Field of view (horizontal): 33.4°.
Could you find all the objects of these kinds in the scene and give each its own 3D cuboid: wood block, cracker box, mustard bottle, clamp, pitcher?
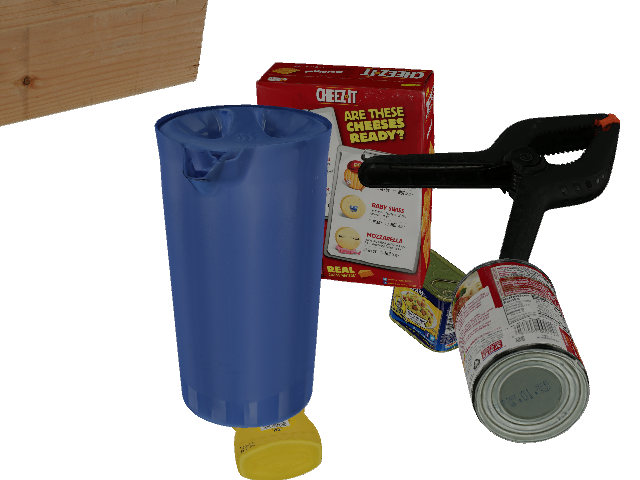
[{"bbox_3d":[-0.202,-0.163,0.837,0.205,0.091,0.090,-20,51,-34],"label":"wood block"},{"bbox_3d":[0.028,-0.064,1.062,0.164,0.214,0.072,5,29,13],"label":"cracker box"},{"bbox_3d":[-0.064,0.200,1.254,0.096,0.058,0.192,-9,29,-10],"label":"mustard bottle"},{"bbox_3d":[0.156,-0.042,0.807,0.209,0.036,0.165,-20,46,-21],"label":"clamp"},{"bbox_3d":[-0.055,0.015,0.851,0.149,0.243,0.145,-9,22,-24],"label":"pitcher"}]

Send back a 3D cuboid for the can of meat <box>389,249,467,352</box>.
[{"bbox_3d":[0.129,0.070,1.244,0.057,0.084,0.102,-19,41,-33],"label":"can of meat"}]

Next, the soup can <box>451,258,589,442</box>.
[{"bbox_3d":[0.118,0.064,0.639,0.068,0.068,0.102,0,27,0],"label":"soup can"}]
